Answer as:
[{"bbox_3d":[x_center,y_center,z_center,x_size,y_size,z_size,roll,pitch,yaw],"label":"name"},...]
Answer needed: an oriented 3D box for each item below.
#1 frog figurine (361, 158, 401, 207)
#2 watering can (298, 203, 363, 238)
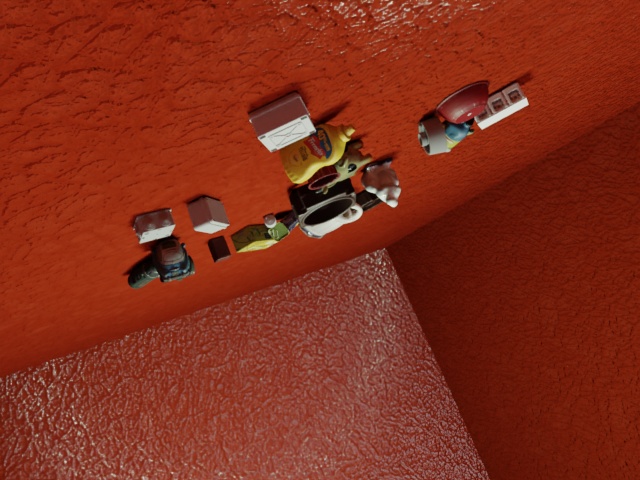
[{"bbox_3d":[0.213,-0.178,1.719,0.138,0.161,0.121,-11,165,-48],"label":"frog figurine"},{"bbox_3d":[0.006,-0.096,1.902,0.221,0.106,0.347,-31,155,35],"label":"watering can"}]
